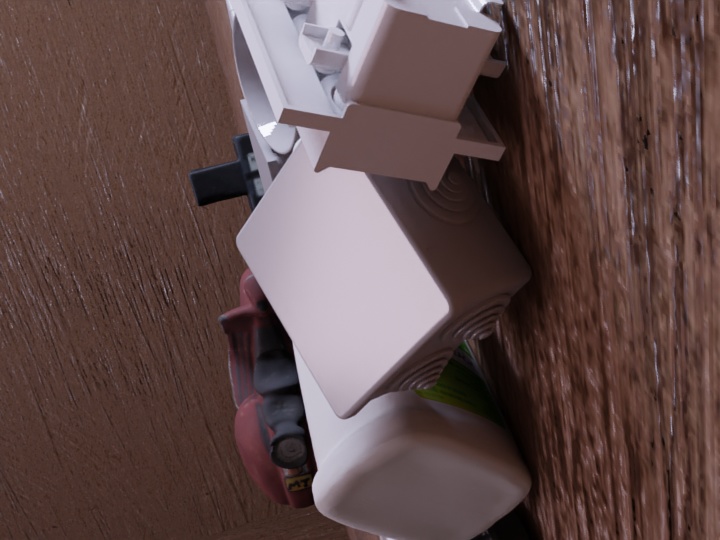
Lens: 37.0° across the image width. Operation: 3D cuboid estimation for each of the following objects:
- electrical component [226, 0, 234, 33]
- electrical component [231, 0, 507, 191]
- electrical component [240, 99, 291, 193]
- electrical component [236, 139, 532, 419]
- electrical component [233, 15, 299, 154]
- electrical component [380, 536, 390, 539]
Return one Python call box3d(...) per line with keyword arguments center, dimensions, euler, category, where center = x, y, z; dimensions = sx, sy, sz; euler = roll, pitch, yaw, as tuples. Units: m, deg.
box3d(center=(-0.090, -0.217, 0.945), dimensions=(0.083, 0.047, 0.075), euler=(85, 168, -59), category="electrical component")
box3d(center=(0.000, -0.092, 0.370), dimensions=(0.063, 0.079, 0.121), euler=(-64, 32, 34), category="electrical component")
box3d(center=(-0.040, -0.073, 0.803), dimensions=(0.150, 0.062, 0.089), euler=(-118, 13, -62), category="electrical component")
box3d(center=(0.007, -0.005, 0.411), dimensions=(0.099, 0.048, 0.099), euler=(58, 139, 16), category="electrical component")
box3d(center=(-0.043, -0.127, 0.686), dimensions=(0.099, 0.064, 0.099), euler=(164, 90, -84), category="electrical component")
box3d(center=(0.055, 0.191, 0.644), dimensions=(0.108, 0.060, 0.108), euler=(164, 90, -84), category="electrical component")
